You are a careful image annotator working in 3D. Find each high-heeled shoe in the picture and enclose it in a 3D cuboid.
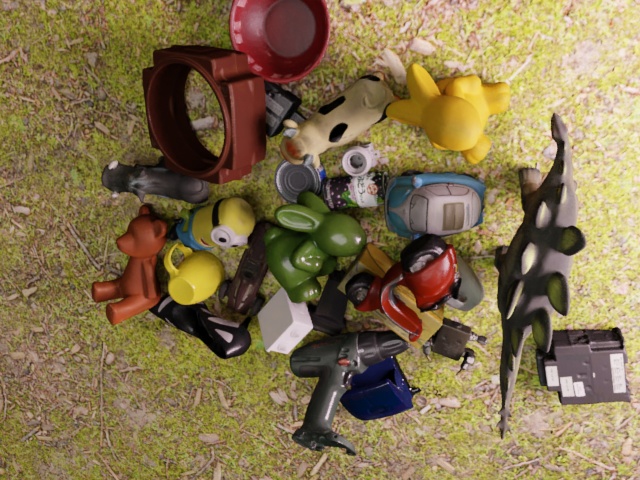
[{"bbox_3d":[-0.241,0.168,1.013,0.249,0.145,0.086,4,110,14],"label":"high-heeled shoe"}]

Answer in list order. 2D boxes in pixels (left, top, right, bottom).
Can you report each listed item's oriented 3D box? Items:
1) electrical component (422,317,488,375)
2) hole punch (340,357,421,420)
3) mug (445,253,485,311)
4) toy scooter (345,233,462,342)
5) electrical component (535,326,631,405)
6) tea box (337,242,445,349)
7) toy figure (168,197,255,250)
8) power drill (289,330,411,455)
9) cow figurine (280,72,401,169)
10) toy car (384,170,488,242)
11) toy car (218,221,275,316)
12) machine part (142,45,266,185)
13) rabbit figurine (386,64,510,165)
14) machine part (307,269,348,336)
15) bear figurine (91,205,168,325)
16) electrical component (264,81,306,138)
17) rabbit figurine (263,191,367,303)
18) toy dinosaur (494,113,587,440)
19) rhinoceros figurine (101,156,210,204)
[{"bbox_3d":[0.228,0.183,0.932,0.102,0.045,0.078,26,116,6],"label":"electrical component"},{"bbox_3d":[0.103,0.283,0.986,0.142,0.092,0.115,-24,105,19],"label":"hole punch"},{"bbox_3d":[0.216,0.070,0.866,0.107,0.110,0.081,35,112,-13],"label":"mug"},{"bbox_3d":[0.139,0.081,0.799,0.184,0.075,0.135,-33,98,28],"label":"toy scooter"},{"bbox_3d":[0.425,0.205,0.875,0.134,0.058,0.114,-6,106,19],"label":"electrical component"},{"bbox_3d":[0.123,0.090,0.901,0.170,0.098,0.068,36,116,0],"label":"tea box"},{"bbox_3d":[-0.192,-0.027,0.946,0.180,0.082,0.089,-2,89,42],"label":"toy figure"},{"bbox_3d":[0.039,0.250,0.913,0.232,0.207,0.085,-9,144,31],"label":"power drill"},{"bbox_3d":[0.023,-0.175,0.817,0.195,0.127,0.085,-29,96,22],"label":"cow figurine"},{"bbox_3d":[0.182,-0.045,0.815,0.162,0.103,0.109,-1,110,-2],"label":"toy car"},{"bbox_3d":[-0.126,0.057,0.990,0.089,0.053,0.202,27,114,2],"label":"toy car"},{"bbox_3d":[-0.187,-0.200,0.857,0.201,0.087,0.201,19,123,29],"label":"machine part"},{"bbox_3d":[0.182,-0.178,0.743,0.162,0.173,0.121,30,119,0],"label":"rabbit figurine"},{"bbox_3d":[0.021,0.116,0.974,0.084,0.039,0.138,26,118,11],"label":"machine part"},{"bbox_3d":[-0.353,0.041,1.011,0.120,0.132,0.195,37,129,38],"label":"bear figurine"},{"bbox_3d":[-0.067,-0.205,0.877,0.119,0.048,0.075,42,116,0],"label":"electrical component"},{"bbox_3d":[-0.002,-0.003,0.876,0.170,0.121,0.159,-27,99,38],"label":"rabbit figurine"},{"bbox_3d":[0.306,0.057,0.779,0.105,0.198,0.470,8,110,17],"label":"toy dinosaur"},{"bbox_3d":[-0.286,-0.099,0.947,0.190,0.112,0.073,9,114,5],"label":"rhinoceros figurine"}]
